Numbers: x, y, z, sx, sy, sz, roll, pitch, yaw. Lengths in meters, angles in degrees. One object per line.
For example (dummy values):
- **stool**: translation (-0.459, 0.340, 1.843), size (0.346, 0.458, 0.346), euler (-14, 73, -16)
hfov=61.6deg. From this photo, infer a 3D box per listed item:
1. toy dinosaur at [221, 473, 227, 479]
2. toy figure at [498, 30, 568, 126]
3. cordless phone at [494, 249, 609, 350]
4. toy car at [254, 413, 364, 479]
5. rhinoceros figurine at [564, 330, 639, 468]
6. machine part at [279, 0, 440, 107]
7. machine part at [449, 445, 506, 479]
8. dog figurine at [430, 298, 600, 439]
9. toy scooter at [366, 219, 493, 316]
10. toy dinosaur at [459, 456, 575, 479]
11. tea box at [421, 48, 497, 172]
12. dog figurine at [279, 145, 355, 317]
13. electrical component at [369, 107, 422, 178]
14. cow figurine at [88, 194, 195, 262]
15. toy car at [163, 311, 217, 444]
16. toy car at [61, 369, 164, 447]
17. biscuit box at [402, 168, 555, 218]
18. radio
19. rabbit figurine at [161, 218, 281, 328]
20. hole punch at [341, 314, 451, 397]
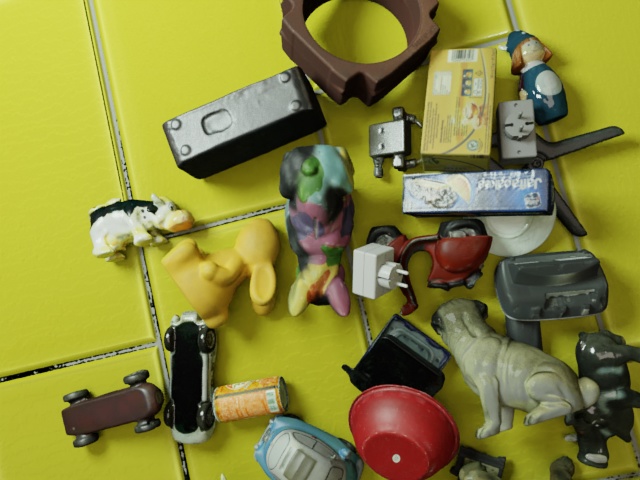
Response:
- **toy dinosaur**: translation (-0.024, 0.484, 0.763), size (0.405, 0.131, 0.192), euler (28, 75, -2)
- **toy figure**: translation (0.320, -0.247, 0.796), size (0.064, 0.058, 0.154), euler (-13, 81, -32)
- **cordless phone**: translation (0.333, 0.111, 0.767), size (0.147, 0.089, 0.184), euler (-6, 97, 6)
- **toy car**: translation (-0.018, 0.320, 0.772), size (0.162, 0.103, 0.109), euler (32, 78, 9)
- **rhinoceros figurine**: translation (0.385, 0.217, 0.730), size (0.112, 0.073, 0.190), euler (-5, 101, -8)
- **machine part**: translation (0.057, -0.315, 0.799), size (0.201, 0.087, 0.201), euler (-43, 83, -14)
- **machine part**: translation (0.219, 0.372, 0.775), size (0.084, 0.039, 0.138), euler (14, 86, 0)
- **dog figurine**: translation (0.253, 0.150, 0.723), size (0.172, 0.121, 0.190), euler (-22, 67, 17)
- **toy scooter**: translation (0.161, 0.040, 0.787), size (0.184, 0.075, 0.135), euler (-5, 85, 11)
- **toy dinosaur**: translation (0.240, 0.355, 0.655), size (0.471, 0.198, 0.105), euler (-6, 89, -13)
- **tea box**: translation (0.203, -0.187, 0.780), size (0.098, 0.068, 0.169), euler (5, 76, 17)
- **dog figurine**: translation (-0.002, -0.002, 0.766), size (0.109, 0.191, 0.219), euler (-1, 71, 1)
- **electrical component**: translation (0.117, -0.149, 0.824), size (0.078, 0.045, 0.102), euler (-10, 81, 35)
- **cow figurine**: translation (-0.286, -0.033, 0.859), size (0.167, 0.068, 0.098), euler (-20, 78, 5)
- **toy car**: translation (-0.199, 0.211, 0.834), size (0.074, 0.056, 0.201), euler (-2, 85, 14)
- **toy car**: translation (-0.324, 0.263, 0.837), size (0.202, 0.053, 0.089), euler (-22, 84, 25)
- **biscuit box**: translation (0.220, -0.064, 0.759), size (0.203, 0.062, 0.059), euler (0, 85, 29)
- **radio**: translation (-0.112, -0.171, 0.810), size (0.230, 0.131, 0.073), euler (-23, 85, 6)
- **rabbit figurine**: translation (-0.127, 0.040, 0.809), size (0.173, 0.121, 0.162), euler (-39, 75, -16)
- **hole punch**: translation (0.118, 0.185, 0.786), size (0.142, 0.092, 0.115), euler (35, 118, 5)
